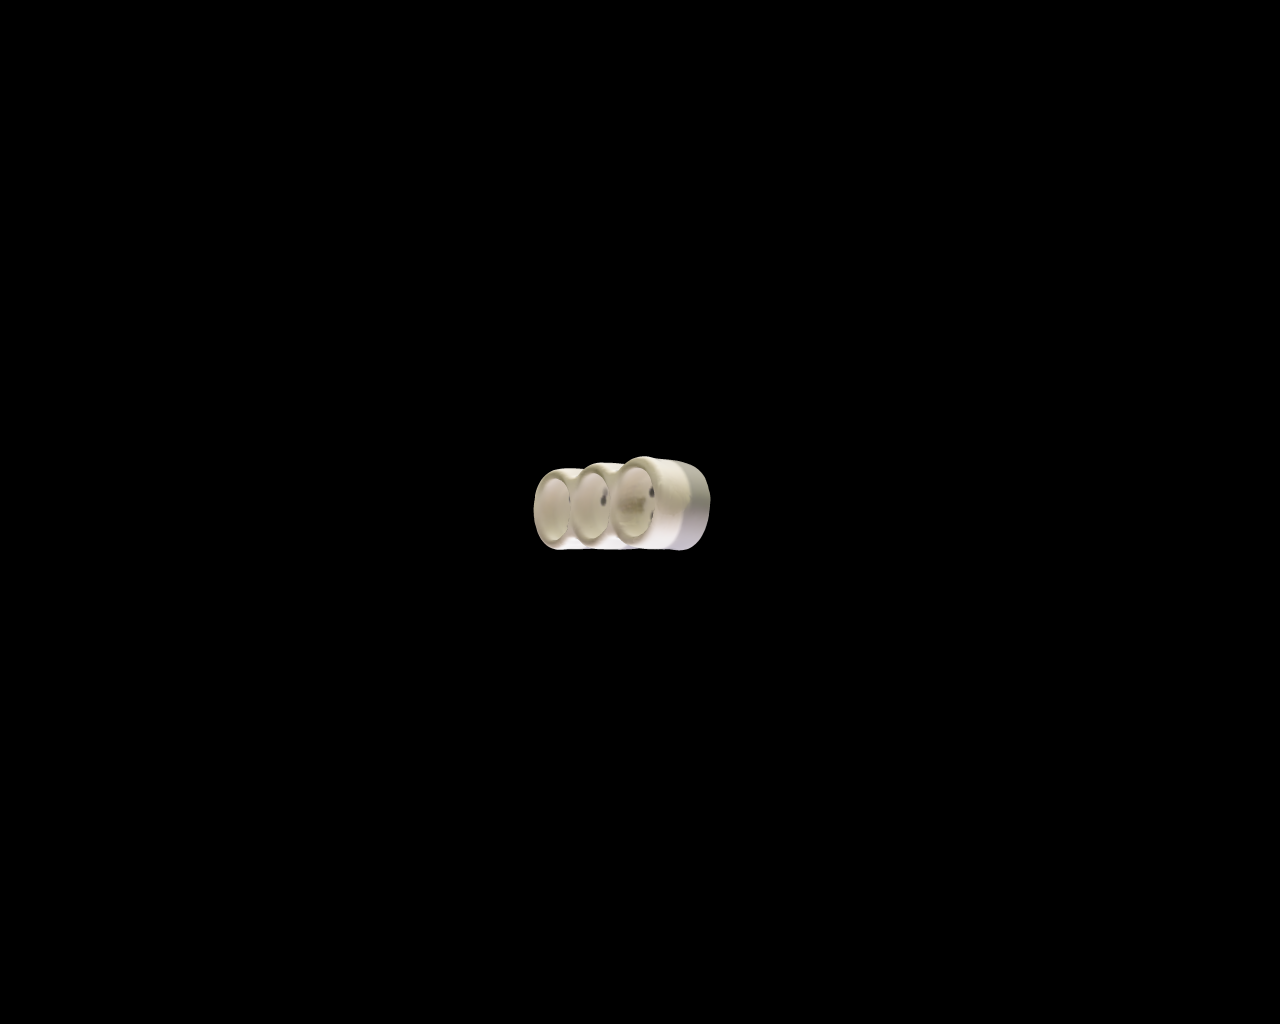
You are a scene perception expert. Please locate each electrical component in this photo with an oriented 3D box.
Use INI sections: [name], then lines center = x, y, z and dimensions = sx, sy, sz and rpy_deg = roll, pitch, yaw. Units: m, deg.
[electrical component]
center = 0.001, -0.003, 0.650
dimensions = 0.074, 0.052, 0.138
rpy_deg = 2, -3, -36
